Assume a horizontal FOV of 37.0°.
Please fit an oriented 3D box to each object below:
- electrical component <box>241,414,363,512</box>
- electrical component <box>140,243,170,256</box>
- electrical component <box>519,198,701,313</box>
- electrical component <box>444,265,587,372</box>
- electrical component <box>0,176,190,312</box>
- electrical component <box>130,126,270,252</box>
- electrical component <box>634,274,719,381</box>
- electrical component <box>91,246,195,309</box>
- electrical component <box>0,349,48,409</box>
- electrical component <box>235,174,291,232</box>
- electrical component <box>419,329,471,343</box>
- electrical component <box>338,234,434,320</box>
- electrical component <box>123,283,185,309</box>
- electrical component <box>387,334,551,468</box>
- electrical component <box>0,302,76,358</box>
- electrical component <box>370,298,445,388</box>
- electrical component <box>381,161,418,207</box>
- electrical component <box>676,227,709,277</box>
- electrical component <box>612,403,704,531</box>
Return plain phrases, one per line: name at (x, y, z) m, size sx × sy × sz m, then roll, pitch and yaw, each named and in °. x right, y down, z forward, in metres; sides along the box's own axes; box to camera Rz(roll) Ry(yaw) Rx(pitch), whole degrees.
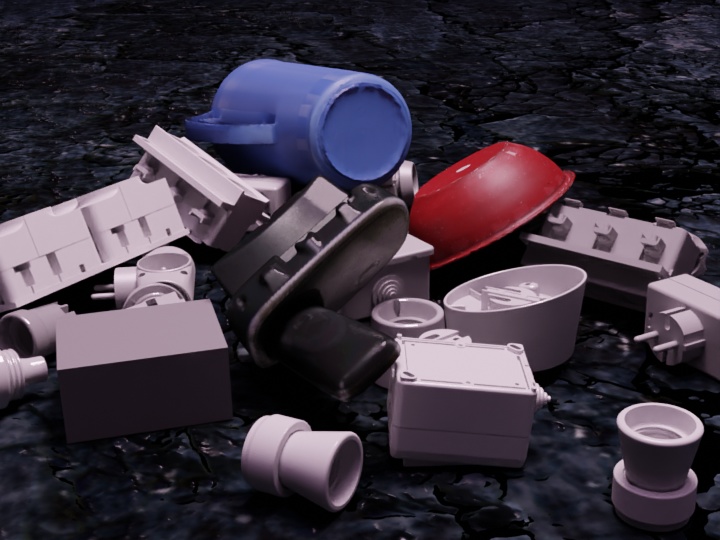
electrical component at (-0.032, 0.107, 0.602) m, size 0.055 × 0.045 × 0.045 m, roll 10°, pitch 24°, yaw 27°
electrical component at (-0.200, -0.041, 0.996) m, size 0.040 × 0.040 × 0.078 m, roll -8°, pitch 23°, yaw -17°
electrical component at (0.198, -0.011, 0.847) m, size 0.121 × 0.063 × 0.079 m, roll 17°, pitch -13°, yaw 39°
electrical component at (0.109, 0.030, 0.763) m, size 0.099 × 0.064 × 0.099 m, roll -1°, pitch 21°, yaw 0°
electrical component at (-0.246, -0.020, 0.871) m, size 0.105 × 0.060 × 0.186 m, roll -13°, pitch 10°, yaw 38°
electrical component at (-0.151, -0.072, 0.985) m, size 0.121 × 0.063 × 0.079 m, roll 37°, pitch 9°, yaw 27°
electrical component at (0.226, 0.044, 0.745) m, size 0.076 × 0.047 × 0.083 m, roll -13°, pitch 24°, yaw -26°
electrical component at (-0.171, 0.015, 0.846) m, size 0.079 × 0.044 × 0.077 m, roll -3°, pitch 21°, yaw -6°
electrical component at (-0.239, 0.071, 0.710) m, size 0.062 × 0.048 × 0.048 m, roll -9°, pitch 22°, yaw -35°
electrical component at (-0.105, -0.072, 1.061) m, size 0.083 × 0.047 × 0.075 m, roll 6°, pitch 22°, yaw 18°
electrical component at (0.055, 0.066, 0.698) m, size 0.040 × 0.046 × 0.040 m, roll 0°, pitch 22°, yaw 0°
electrical component at (0.000, 0.000, 0.868) m, size 0.100 × 0.048 × 0.100 m, roll -13°, pitch 25°, yaw -28°
electrical component at (-0.146, 0.039, 0.780) m, size 0.066 × 0.048 × 0.055 m, roll -20°, pitch 28°, yaw -13°
electrical component at (0.065, 0.082, 0.646) m, size 0.096 × 0.061 × 0.061 m, roll 5°, pitch 21°, yaw -2°
electrical component at (-0.233, 0.045, 0.781) m, size 0.040 × 0.040 × 0.046 m, roll 11°, pitch 18°, yaw 28°
electrical component at (0.033, 0.050, 0.740) m, size 0.055 × 0.047 × 0.055 m, roll -1°, pitch 21°, yaw 0°
electrical component at (0.029, -0.086, 1.094) m, size 0.055 × 0.048 × 0.066 m, roll -5°, pitch 21°, yaw 11°
electrical component at (0.260, -0.016, 0.901) m, size 0.043 × 0.043 × 0.062 m, roll -6°, pitch 21°, yaw -12°
electrical component at (0.159, 0.106, 0.578) m, size 0.045 × 0.055 × 0.045 m, roll -1°, pitch 21°, yaw 0°
